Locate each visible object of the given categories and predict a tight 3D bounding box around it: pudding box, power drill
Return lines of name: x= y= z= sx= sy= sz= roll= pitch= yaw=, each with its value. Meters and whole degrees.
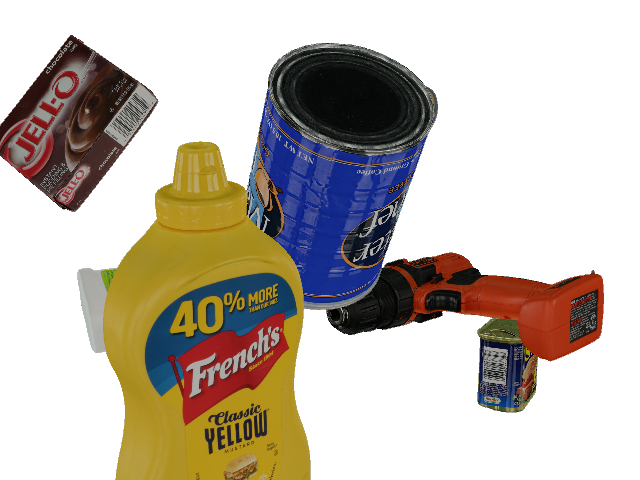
pudding box: x=-0.193 y=-0.092 z=0.833 sx=0.090 sy=0.113 sz=0.039 roll=36 pitch=-5 yaw=29
power drill: x=0.122 y=0.052 z=0.880 sx=0.188 sy=0.057 sz=0.184 roll=10 pitch=17 yaw=39

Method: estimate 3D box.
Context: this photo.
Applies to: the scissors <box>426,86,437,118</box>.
scissors: x=0.060 y=-0.071 z=1.017 sx=0.096 sy=0.202 sz=0.016 roll=3 pitch=-12 yaw=7

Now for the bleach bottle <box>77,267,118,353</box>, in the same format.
bleach bottle: x=-0.138 y=0.057 z=1.194 sx=0.250 sy=0.068 sz=0.103 roll=-10 pitch=36 yaw=-15

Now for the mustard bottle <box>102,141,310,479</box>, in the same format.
mustard bottle: x=-0.052 y=0.049 z=0.498 sx=0.096 sy=0.192 sz=0.058 roll=-12 pitch=21 yaw=-31

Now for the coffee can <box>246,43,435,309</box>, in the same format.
coffee can: x=0.005 y=-0.039 z=0.682 sx=0.102 sy=0.103 sz=0.140 roll=0 pitch=-43 yaw=-16

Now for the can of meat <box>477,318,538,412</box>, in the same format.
can of meat: x=0.208 y=0.135 z=1.179 sx=0.058 sy=0.084 sz=0.102 roll=6 pitch=10 yaw=23
